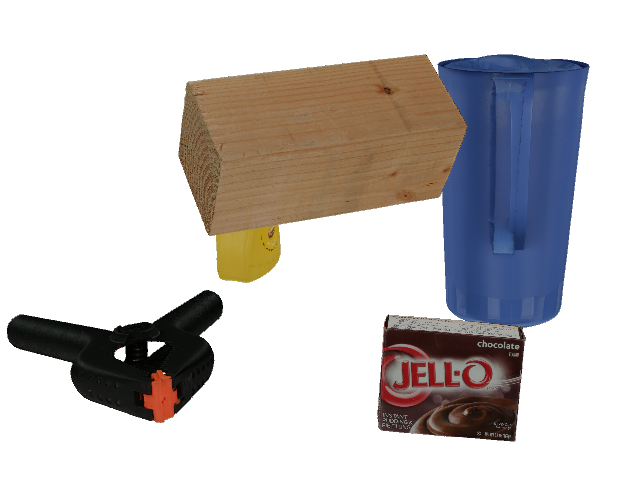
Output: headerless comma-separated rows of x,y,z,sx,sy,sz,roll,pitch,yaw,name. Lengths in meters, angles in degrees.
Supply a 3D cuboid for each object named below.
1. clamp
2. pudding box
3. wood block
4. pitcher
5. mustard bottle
-0.120,0.075,0.749,0.164,0.036,0.210,-10,14,-24,clamp
0.104,0.110,0.860,0.113,0.090,0.039,3,19,4,pudding box
0.000,-0.079,0.860,0.205,0.091,0.090,-10,-35,-20,wood block
0.170,-0.045,0.973,0.149,0.243,0.145,-11,18,-34,pitcher
-0.075,-0.061,1.068,0.058,0.192,0.096,7,25,19,mustard bottle
